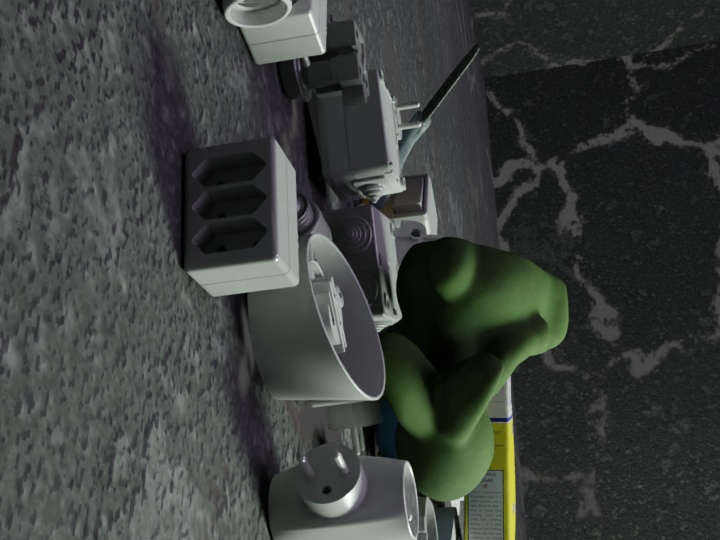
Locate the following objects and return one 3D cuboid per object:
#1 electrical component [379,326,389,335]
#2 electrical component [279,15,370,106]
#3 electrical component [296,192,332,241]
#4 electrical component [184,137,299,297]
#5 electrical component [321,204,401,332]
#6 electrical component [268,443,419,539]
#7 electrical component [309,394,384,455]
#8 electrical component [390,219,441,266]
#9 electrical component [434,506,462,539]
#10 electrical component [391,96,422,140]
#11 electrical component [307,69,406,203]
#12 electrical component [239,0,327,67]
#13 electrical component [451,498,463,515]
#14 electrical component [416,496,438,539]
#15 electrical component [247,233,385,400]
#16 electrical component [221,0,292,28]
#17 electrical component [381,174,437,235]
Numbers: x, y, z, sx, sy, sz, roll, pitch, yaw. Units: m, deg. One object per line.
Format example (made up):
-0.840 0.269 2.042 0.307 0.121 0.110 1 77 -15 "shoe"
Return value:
0.044 0.027 1.015 0.095 0.054 0.059 -74 154 -66 "electrical component"
-0.026 -0.145 0.761 0.048 0.055 0.066 41 43 -74 "electrical component"
-0.041 -0.031 0.664 0.061 0.035 0.035 65 20 -50 "electrical component"
-0.054 -0.019 0.548 0.076 0.047 0.065 58 27 -66 "electrical component"
0.000 0.000 0.818 0.100 0.048 0.099 28 55 -76 "electrical component"
-0.013 0.121 0.590 0.079 0.077 0.043 70 16 -48 "electrical component"
-0.005 0.087 0.735 0.066 0.047 0.076 4 79 -81 "electrical component"
0.030 -0.005 0.926 0.057 0.078 0.058 100 -8 -54 "electrical component"
0.061 0.270 0.928 0.078 0.057 0.113 -64 145 -71 "electrical component"
0.013 -0.124 0.893 0.047 0.077 0.065 59 26 -65 "electrical component"
-0.003 -0.095 0.827 0.061 0.061 0.096 50 33 -71 "electrical component"
-0.044 -0.166 0.703 0.075 0.047 0.083 68 18 -54 "electrical component"
0.075 0.192 1.036 0.042 0.064 0.081 -75 155 -61 "electrical component"
0.022 0.233 0.735 0.089 0.062 0.150 64 21 -59 "electrical component"
-0.026 0.028 0.618 0.099 0.064 0.099 -7 90 -79 "electrical component"
-0.063 -0.172 0.631 0.040 0.040 0.046 45 34 -73 "electrical component"
0.038 -0.053 1.013 0.096 0.062 0.061 -82 163 -57 "electrical component"
